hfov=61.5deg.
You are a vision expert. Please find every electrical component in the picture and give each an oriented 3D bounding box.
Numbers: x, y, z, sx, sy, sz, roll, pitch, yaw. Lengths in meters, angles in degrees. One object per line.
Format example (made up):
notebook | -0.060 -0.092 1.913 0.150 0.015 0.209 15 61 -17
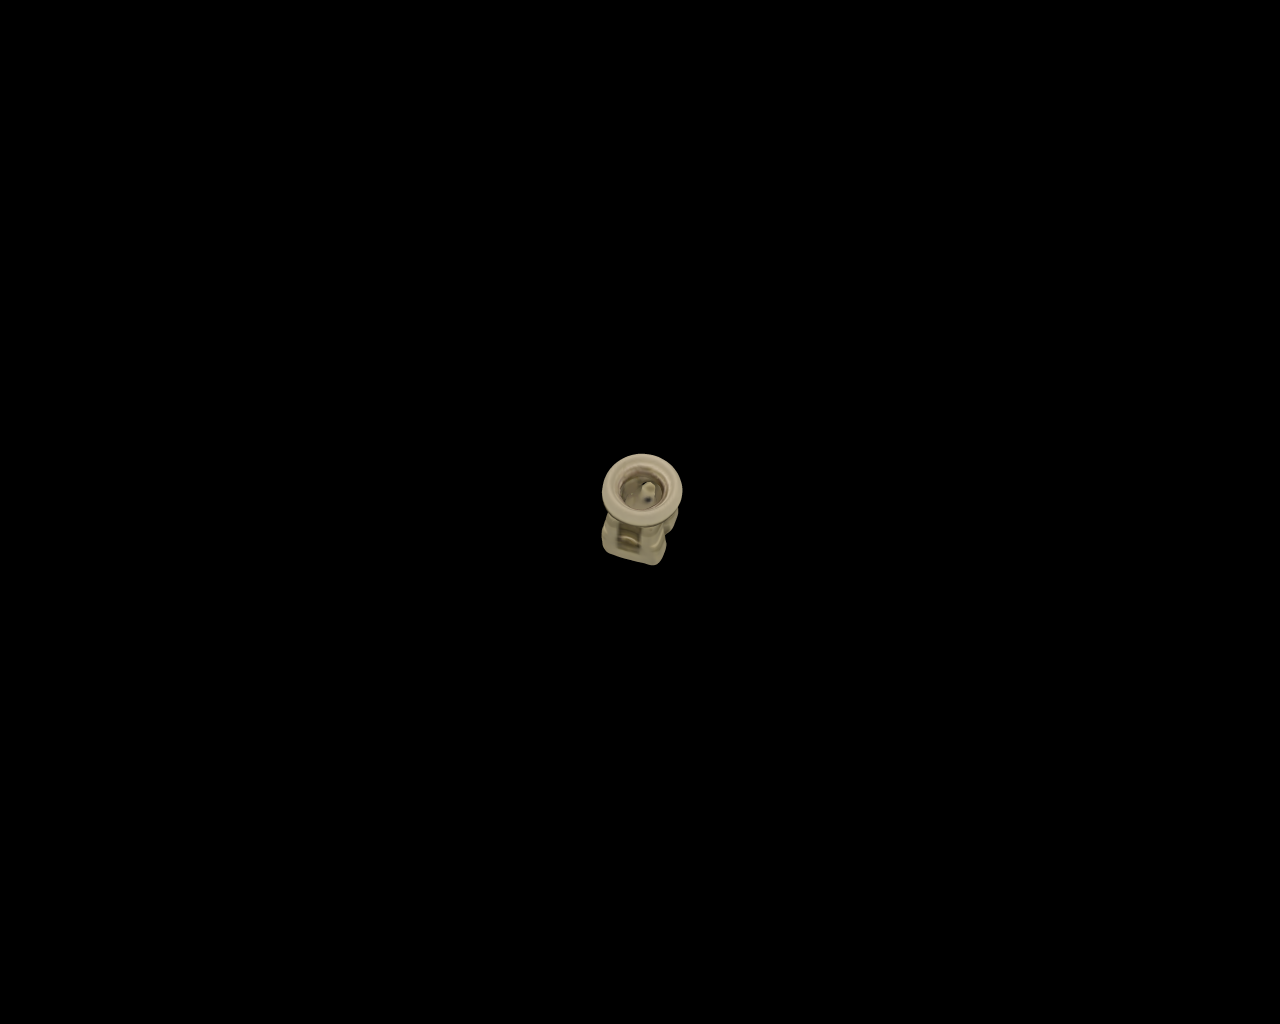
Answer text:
electrical component | 0.001 -0.003 0.650 0.048 0.066 0.055 15 -32 9
